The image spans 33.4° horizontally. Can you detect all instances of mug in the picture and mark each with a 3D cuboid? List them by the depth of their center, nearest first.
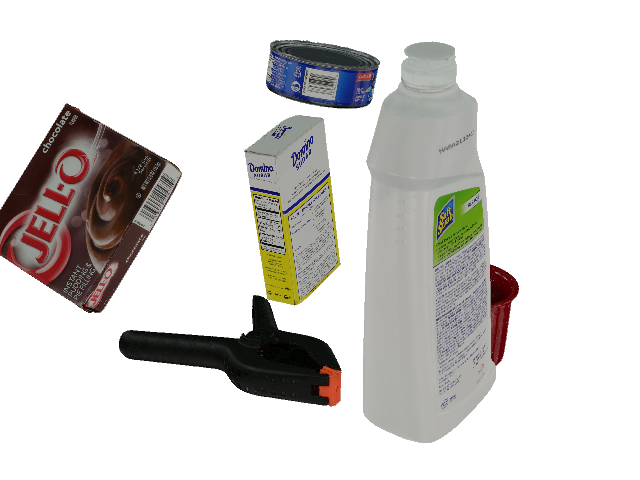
[{"bbox_3d":[0.142,0.071,1.061,0.093,0.081,0.117,-3,28,-10],"label":"mug"}]

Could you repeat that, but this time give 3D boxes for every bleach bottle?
[{"bbox_3d":[0.069,-0.001,0.660,0.068,0.251,0.102,18,36,30],"label":"bleach bottle"}]

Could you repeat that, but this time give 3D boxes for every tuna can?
[{"bbox_3d":[0.001,-0.129,0.826,0.086,0.034,0.086,9,20,-3],"label":"tuna can"}]

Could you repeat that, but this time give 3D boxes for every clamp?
[{"bbox_3d":[-0.051,0.095,0.939,0.210,0.036,0.164,14,22,39],"label":"clamp"}]

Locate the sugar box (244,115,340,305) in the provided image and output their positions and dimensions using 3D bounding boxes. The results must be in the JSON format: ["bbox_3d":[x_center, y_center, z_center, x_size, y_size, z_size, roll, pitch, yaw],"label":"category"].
[{"bbox_3d":[-0.027,-0.031,1.095,0.048,0.176,0.093,10,34,30],"label":"sugar box"}]

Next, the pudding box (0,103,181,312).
[{"bbox_3d":[-0.159,-0.022,0.713,0.090,0.113,0.039,29,-6,18],"label":"pudding box"}]
